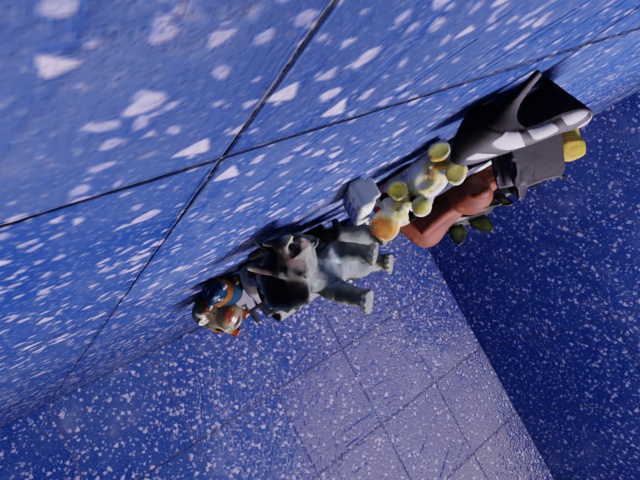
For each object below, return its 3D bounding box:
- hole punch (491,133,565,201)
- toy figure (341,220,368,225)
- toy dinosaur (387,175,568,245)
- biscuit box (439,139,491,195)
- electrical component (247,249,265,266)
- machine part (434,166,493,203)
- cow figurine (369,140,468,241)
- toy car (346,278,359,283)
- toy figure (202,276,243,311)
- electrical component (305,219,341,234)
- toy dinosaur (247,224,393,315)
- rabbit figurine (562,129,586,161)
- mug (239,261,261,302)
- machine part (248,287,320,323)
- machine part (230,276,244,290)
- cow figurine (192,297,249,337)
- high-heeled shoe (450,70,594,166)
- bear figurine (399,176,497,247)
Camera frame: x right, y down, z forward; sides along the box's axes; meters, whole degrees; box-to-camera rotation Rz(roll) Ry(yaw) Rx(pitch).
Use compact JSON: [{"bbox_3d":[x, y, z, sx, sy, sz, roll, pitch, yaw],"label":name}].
[{"bbox_3d":[0.291,-0.138,0.806,0.116,0.142,0.092,-15,-167,-32],"label":"hole punch"},{"bbox_3d":[0.077,-0.009,1.265,0.089,0.082,0.180,-18,-176,18],"label":"toy figure"},{"bbox_3d":[0.374,-0.087,1.369,0.471,0.105,0.199,-27,-146,9],"label":"toy dinosaur"},{"bbox_3d":[0.212,-0.119,0.920,0.063,0.059,0.202,-28,175,-13],"label":"biscuit box"},{"bbox_3d":[-0.081,0.032,0.971,0.075,0.047,0.119,-30,177,19],"label":"electrical component"},{"bbox_3d":[0.299,-0.126,1.216,0.201,0.087,0.201,-24,176,-46],"label":"machine part"},{"bbox_3d":[0.138,-0.073,0.797,0.167,0.068,0.098,-45,-176,17],"label":"cow figurine"},{"bbox_3d":[0.033,0.043,1.378,0.109,0.162,0.102,-17,126,-71],"label":"toy car"},{"bbox_3d":[-0.191,0.102,1.031,0.058,0.064,0.154,9,175,9],"label":"toy figure"},{"bbox_3d":[-0.002,-0.004,1.086,0.102,0.045,0.078,-32,146,24],"label":"electrical component"},{"bbox_3d":[0.018,0.030,0.917,0.192,0.131,0.405,7,-170,16],"label":"toy dinosaur"},{"bbox_3d":[0.459,-0.217,1.164,0.173,0.121,0.162,-14,-174,4],"label":"rabbit figurine"},{"bbox_3d":[-0.109,0.073,1.066,0.110,0.081,0.107,-24,167,1],"label":"mug"},{"bbox_3d":[-0.030,0.078,1.023,0.243,0.079,0.079,-32,177,-22],"label":"machine part"},{"bbox_3d":[-0.162,0.087,1.179,0.084,0.039,0.139,-21,-179,27],"label":"machine part"},{"bbox_3d":[-0.227,0.158,1.175,0.195,0.127,0.085,-5,-121,59],"label":"cow figurine"},{"bbox_3d":[0.272,-0.143,0.720,0.248,0.086,0.145,5,131,-49],"label":"high-heeled shoe"},{"bbox_3d":[0.244,-0.076,1.064,0.196,0.132,0.120,-49,172,37],"label":"bear figurine"}]
